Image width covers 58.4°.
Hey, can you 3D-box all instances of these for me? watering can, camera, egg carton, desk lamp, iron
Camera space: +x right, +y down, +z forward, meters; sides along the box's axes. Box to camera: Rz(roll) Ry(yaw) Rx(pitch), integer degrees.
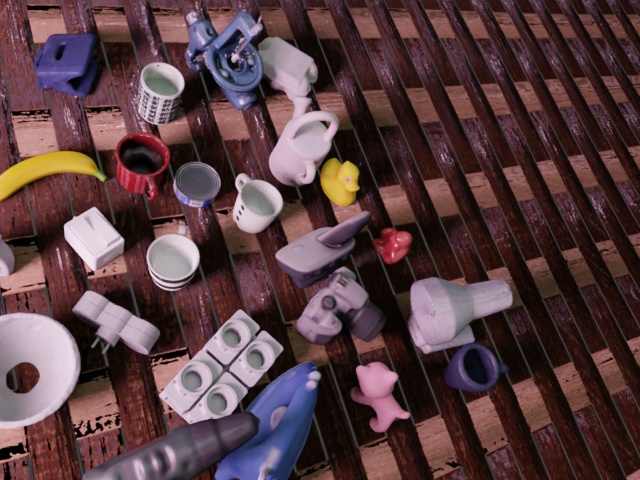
[{"bbox_3d":[-0.031,-0.202,1.136,0.101,0.193,0.173,-23,76,-30],"label":"watering can"},{"bbox_3d":[0.051,0.136,1.063,0.137,0.100,0.143,38,58,-1],"label":"camera"},{"bbox_3d":[-0.080,-0.382,1.276,0.150,0.069,0.107,29,58,-8],"label":"egg carton"},{"bbox_3d":[0.246,0.136,1.078,0.204,0.213,0.118,-7,69,-25],"label":"desk lamp"},{"bbox_3d":[-0.054,0.287,0.923,0.119,0.141,0.259,35,58,-4],"label":"iron"}]

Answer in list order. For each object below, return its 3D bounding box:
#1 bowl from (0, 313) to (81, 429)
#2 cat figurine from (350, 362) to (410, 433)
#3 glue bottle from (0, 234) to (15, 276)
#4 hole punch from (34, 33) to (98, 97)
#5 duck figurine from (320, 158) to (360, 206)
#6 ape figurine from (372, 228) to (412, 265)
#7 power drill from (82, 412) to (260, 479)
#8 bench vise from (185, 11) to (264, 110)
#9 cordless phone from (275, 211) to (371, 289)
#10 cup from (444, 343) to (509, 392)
[{"bbox_3d":[-0.442,0.196,0.843,0.168,0.074,0.167,9,63,-18],"label":"bowl"},{"bbox_3d":[0.110,0.270,1.013,0.067,0.117,0.128,-34,82,-31],"label":"cat figurine"},{"bbox_3d":[-0.504,0.006,0.851,0.078,0.173,0.037,10,62,-18],"label":"glue bottle"},{"bbox_3d":[-0.477,-0.337,1.076,0.101,0.091,0.108,13,62,-17],"label":"hole punch"},{"bbox_3d":[0.049,-0.133,1.201,0.078,0.086,0.104,-17,73,-28],"label":"duck figurine"},{"bbox_3d":[0.158,0.008,1.175,0.076,0.092,0.078,16,61,-15],"label":"ape figurine"},{"bbox_3d":[-0.211,0.310,0.806,0.230,0.208,0.075,-17,73,-28],"label":"power drill"},{"bbox_3d":[-0.194,-0.386,1.141,0.207,0.219,0.122,33,58,-5],"label":"bench vise"},{"bbox_3d":[0.010,0.004,1.060,0.148,0.184,0.094,-32,81,-31],"label":"cordless phone"},{"bbox_3d":[0.296,0.255,1.112,0.118,0.094,0.091,6,64,-20],"label":"cup"}]
